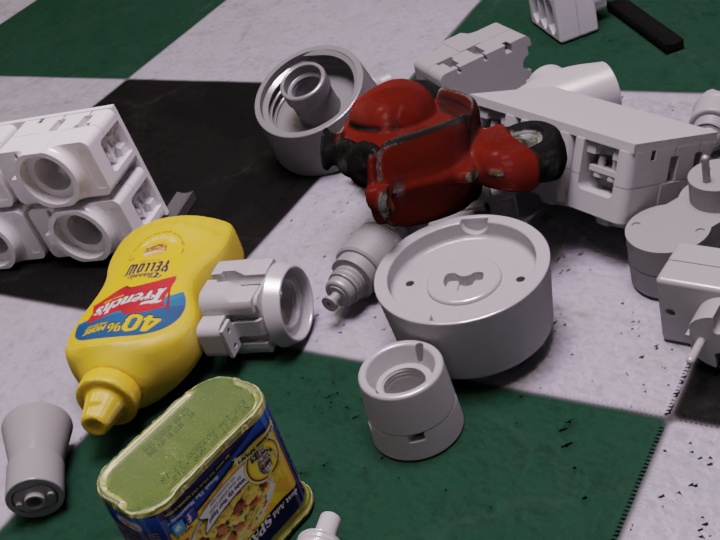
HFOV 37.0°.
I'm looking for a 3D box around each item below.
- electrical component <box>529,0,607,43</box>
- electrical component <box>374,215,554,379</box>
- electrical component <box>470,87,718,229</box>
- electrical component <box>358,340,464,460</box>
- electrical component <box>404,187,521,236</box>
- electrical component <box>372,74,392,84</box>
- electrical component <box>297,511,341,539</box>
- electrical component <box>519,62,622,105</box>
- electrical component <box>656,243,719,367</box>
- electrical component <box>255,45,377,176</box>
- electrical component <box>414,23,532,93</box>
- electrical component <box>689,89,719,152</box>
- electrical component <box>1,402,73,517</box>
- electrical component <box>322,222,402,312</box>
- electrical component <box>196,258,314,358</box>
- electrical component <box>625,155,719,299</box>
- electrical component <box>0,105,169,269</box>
[{"bbox_3d":[0.205,-0.255,1.004,0.077,0.047,0.065,-21,34,-6],"label":"electrical component"},{"bbox_3d":[0.068,0.021,0.666,0.108,0.060,0.108,-12,35,8],"label":"electrical component"},{"bbox_3d":[0.156,-0.080,0.753,0.089,0.061,0.150,-12,26,-36],"label":"electrical component"},{"bbox_3d":[0.028,0.074,0.621,0.055,0.047,0.055,-12,35,8],"label":"electrical component"},{"bbox_3d":[0.071,-0.022,0.743,0.081,0.042,0.063,-9,37,13],"label":"electrical component"},{"bbox_3d":[0.002,-0.161,0.974,0.061,0.035,0.035,-26,35,-16],"label":"electrical component"},{"bbox_3d":[-0.023,0.150,0.549,0.035,0.035,0.061,-3,35,20],"label":"electrical component"},{"bbox_3d":[0.159,-0.141,0.869,0.077,0.043,0.079,-20,34,-4],"label":"electrical component"},{"bbox_3d":[0.208,0.030,0.604,0.083,0.047,0.075,11,43,35],"label":"electrical component"},{"bbox_3d":[-0.037,-0.140,0.908,0.108,0.060,0.108,-12,55,17],"label":"electrical component"},{"bbox_3d":[0.098,-0.171,0.931,0.089,0.050,0.056,-27,35,-14],"label":"electrical component"},{"bbox_3d":[0.256,-0.103,0.781,0.035,0.035,0.061,5,43,29],"label":"electrical component"},{"bbox_3d":[-0.200,0.119,0.665,0.044,0.044,0.065,-18,39,-1],"label":"electrical component"},{"bbox_3d":[0.000,0.000,0.743,0.040,0.040,0.078,11,43,35],"label":"electrical component"},{"bbox_3d":[-0.068,0.024,0.725,0.057,0.058,0.078,-4,37,23],"label":"electrical component"},{"bbox_3d":[0.227,-0.045,0.677,0.138,0.073,0.052,-29,36,-16],"label":"electrical component"},{"bbox_3d":[-0.269,-0.063,0.883,0.186,0.105,0.060,-5,38,24],"label":"electrical component"}]
